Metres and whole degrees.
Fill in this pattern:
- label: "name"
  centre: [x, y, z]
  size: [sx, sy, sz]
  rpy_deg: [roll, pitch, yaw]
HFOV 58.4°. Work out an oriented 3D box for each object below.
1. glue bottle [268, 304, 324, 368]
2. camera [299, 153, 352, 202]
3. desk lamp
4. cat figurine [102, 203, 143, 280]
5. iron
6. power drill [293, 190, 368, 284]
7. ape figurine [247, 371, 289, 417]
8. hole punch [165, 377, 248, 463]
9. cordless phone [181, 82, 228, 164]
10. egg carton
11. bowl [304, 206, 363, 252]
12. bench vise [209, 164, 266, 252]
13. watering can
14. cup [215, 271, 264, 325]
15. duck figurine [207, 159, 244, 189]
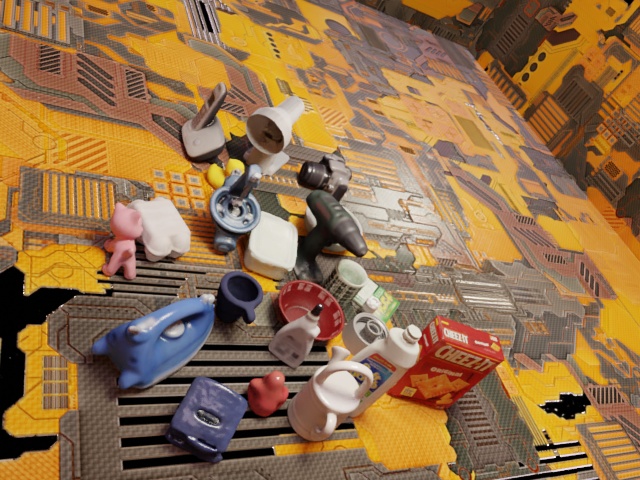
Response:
- label: "glue bottle"
  centre: [-0.036, 0.182, 1.137]
  size: [0.078, 0.173, 0.037]
  rpy_deg: [37, 36, 3]
- label: "camera"
  centre: [0.014, -0.198, 1.661]
  size: [0.137, 0.100, 0.143]
  rpy_deg: [15, 41, -25]
- label: "desk lamp"
  centre: [-0.127, -0.284, 1.551]
  size: [0.118, 0.213, 0.203]
  rpy_deg: [36, 36, 1]
- label: "cat figurine"
  centre: [-0.380, -0.006, 1.123]
  size: [0.067, 0.117, 0.127]
  rpy_deg: [9, 43, -30]
- label: "iron"
  centre: [-0.262, 0.152, 1.020]
  size: [0.118, 0.141, 0.259]
  rpy_deg: [45, 37, 14]
- label: "power drill"
  centre: [0.012, 0.005, 1.342]
  size: [0.076, 0.208, 0.229]
  rpy_deg: [1, 48, -37]
- label: "ape figurine"
  centre: [-0.091, 0.276, 1.057]
  size: [0.078, 0.092, 0.076]
  rpy_deg: [32, 36, -4]
- label: "hole punch"
  centre: [-0.187, 0.300, 0.956]
  size: [0.109, 0.091, 0.101]
  rpy_deg: [30, 37, -7]
- label: "cordless phone"
  centre: [-0.282, -0.303, 1.475]
  size: [0.094, 0.185, 0.147]
  rpy_deg: [4, 46, -35]
- label: "egg carton"
  centre: [-0.342, -0.025, 1.214]
  size: [0.107, 0.069, 0.150]
  rpy_deg: [-13, 57, -45]
- label: "bowl"
  centre: [0.024, -0.026, 1.498]
  size: [0.168, 0.074, 0.167]
  rpy_deg: [21, 38, -18]
- label: "bench vise"
  centre: [-0.194, -0.108, 1.297]
  size: [0.122, 0.219, 0.207]
  rpy_deg: [4, 46, -35]
- label: "watering can"
  centre: [0.023, 0.276, 1.060]
  size: [0.101, 0.194, 0.172]
  rpy_deg: [10, 43, -30]
- label: "cup"
  centre: [-0.167, 0.135, 1.152]
  size: [0.092, 0.095, 0.117]
  rpy_deg: [1, 48, -37]
- label: "duck figurine"
  centre: [-0.228, -0.169, 1.451]
  size: [0.105, 0.086, 0.077]
  rpy_deg: [30, 36, -7]
